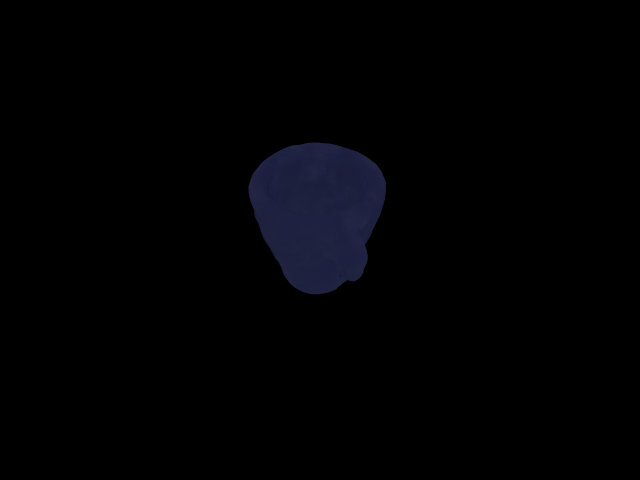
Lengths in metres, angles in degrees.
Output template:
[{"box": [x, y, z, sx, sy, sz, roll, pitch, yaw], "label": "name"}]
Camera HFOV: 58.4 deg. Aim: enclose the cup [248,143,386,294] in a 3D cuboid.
[{"box": [0.004, 0.001, 0.400, 0.092, 0.095, 0.117, -15, 46, -15], "label": "cup"}]
